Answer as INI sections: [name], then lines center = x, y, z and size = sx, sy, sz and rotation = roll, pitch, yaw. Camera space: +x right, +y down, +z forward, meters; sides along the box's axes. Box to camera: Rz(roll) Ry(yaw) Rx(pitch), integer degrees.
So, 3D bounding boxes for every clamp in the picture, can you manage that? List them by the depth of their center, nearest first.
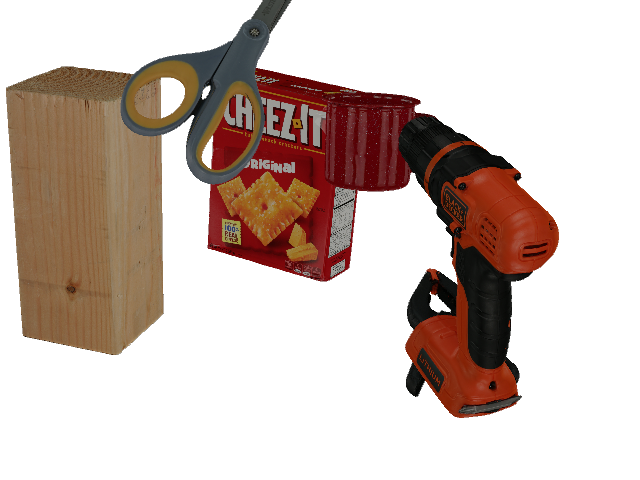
[clamp]
center = 0.150, 0.101, 1.167
size = 0.120, 0.171, 0.039
rotation = 5, -44, -5

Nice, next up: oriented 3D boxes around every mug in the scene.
[mug]
center = 0.057, -0.093, 1.003
size = 0.117, 0.081, 0.093
rotation = 2, 15, -2

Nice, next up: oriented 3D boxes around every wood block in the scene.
[wood block]
center = -0.184, -0.026, 0.853
size = 0.091, 0.206, 0.090
rotation = 9, 23, 15

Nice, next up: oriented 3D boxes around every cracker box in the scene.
[cracker box]
center = -0.042, -0.075, 1.216
size = 0.164, 0.214, 0.072
rotation = 16, 25, 26

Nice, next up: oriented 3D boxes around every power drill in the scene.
[power drill]
center = 0.101, 0.019, 0.779
size = 0.057, 0.188, 0.184
rotation = -10, 33, -16

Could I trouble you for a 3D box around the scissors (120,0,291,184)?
[scissors]
center = -0.063, -0.127, 0.670
size = 0.096, 0.201, 0.016
rotation = 14, -27, -6
